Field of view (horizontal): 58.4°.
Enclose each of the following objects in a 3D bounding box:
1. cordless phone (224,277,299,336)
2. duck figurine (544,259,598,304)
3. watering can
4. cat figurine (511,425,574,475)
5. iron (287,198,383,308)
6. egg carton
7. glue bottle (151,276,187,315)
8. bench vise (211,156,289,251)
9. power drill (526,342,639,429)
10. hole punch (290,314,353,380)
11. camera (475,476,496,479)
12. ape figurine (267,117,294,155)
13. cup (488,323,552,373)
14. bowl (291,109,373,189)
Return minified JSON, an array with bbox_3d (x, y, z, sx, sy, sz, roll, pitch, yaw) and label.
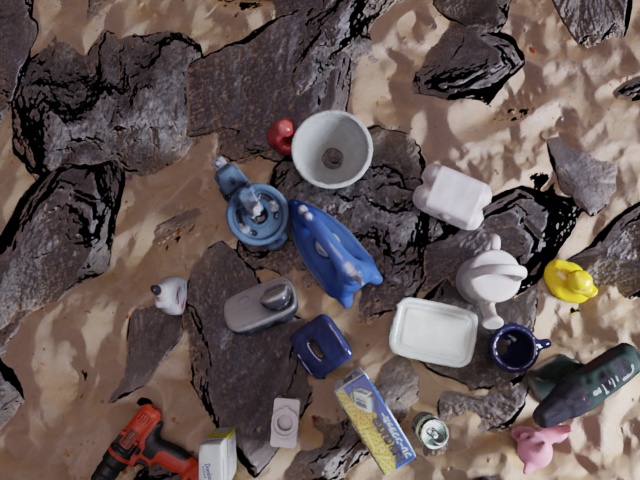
[{"bbox_3d":[-0.117,0.123,1.084,0.147,0.185,0.094,-25,81,-3],"label":"cordless phone"},{"bbox_3d":[0.500,0.079,1.132,0.104,0.086,0.077,42,84,7],"label":"duck figurine"},{"bbox_3d":[0.328,0.077,1.080,0.101,0.194,0.173,-16,80,-1],"label":"watering can"},{"bbox_3d":[0.414,0.378,1.067,0.128,0.118,0.067,-29,81,-4],"label":"cat figurine"},{"bbox_3d":[0.010,0.004,1.124,0.119,0.141,0.258,-38,82,-5],"label":"iron"},{"bbox_3d":[0.269,-0.088,1.172,0.150,0.069,0.107,23,82,5],"label":"egg carton"},{"bbox_3d":[-0.293,0.103,1.096,0.037,0.173,0.078,1,80,2],"label":"glue bottle"},{"bbox_3d":[-0.151,-0.073,1.100,0.207,0.220,0.121,34,83,6],"label":"bench vise"},{"bbox_3d":[0.458,0.263,1.040,0.229,0.208,0.075,-30,81,-4],"label":"power drill"},{"bbox_3d":[0.002,0.210,1.115,0.101,0.091,0.108,-35,82,-5],"label":"hole punch"},{"bbox_3d":[0.293,0.529,1.053,0.143,0.101,0.137,-24,81,-3],"label":"camera"},{"bbox_3d":[-0.074,-0.221,1.188,0.076,0.092,0.078,11,81,3],"label":"ape figurine"},{"bbox_3d":[0.376,0.206,1.108,0.117,0.095,0.092,-9,80,0],"label":"cup"},{"bbox_3d":[0.025,-0.179,1.188,0.167,0.075,0.167,0,81,1],"label":"bowl"}]
